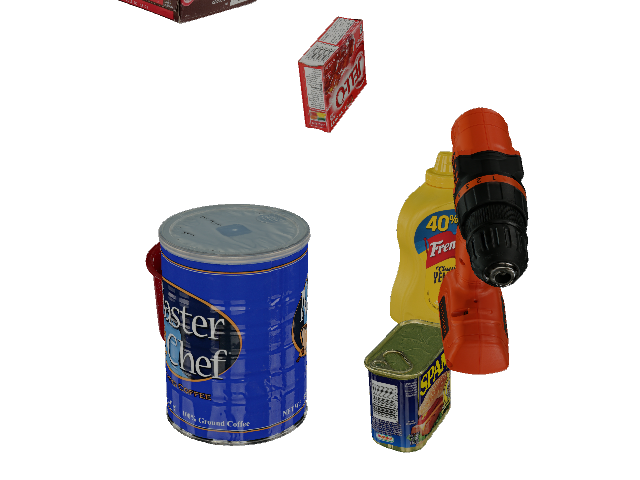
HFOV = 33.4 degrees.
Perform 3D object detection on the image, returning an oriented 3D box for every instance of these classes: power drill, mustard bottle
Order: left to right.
[{"bbox_3d":[0.128,-0.002,1.154,0.096,0.192,0.058,-4,19,-21],"label":"mustard bottle"},{"bbox_3d":[0.128,0.016,0.835,0.057,0.188,0.184,2,41,2],"label":"power drill"}]

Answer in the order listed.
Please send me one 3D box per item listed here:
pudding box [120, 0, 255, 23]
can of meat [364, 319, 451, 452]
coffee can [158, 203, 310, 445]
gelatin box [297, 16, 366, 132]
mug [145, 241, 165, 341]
[{"bbox_3d":[-0.110,-0.209,0.838,0.090,0.039,0.113,25,30,23],"label":"pudding box"},{"bbox_3d":[0.084,0.134,0.987,0.058,0.084,0.101,10,26,27],"label":"can of meat"},{"bbox_3d":[-0.059,0.056,0.746,0.103,0.140,0.103,1,20,0],"label":"coffee can"},{"bbox_3d":[0.013,-0.157,1.001,0.030,0.073,0.089,15,45,22],"label":"gelatin box"},{"bbox_3d":[-0.103,0.054,0.964,0.093,0.081,0.117,-18,35,-27],"label":"mug"}]
